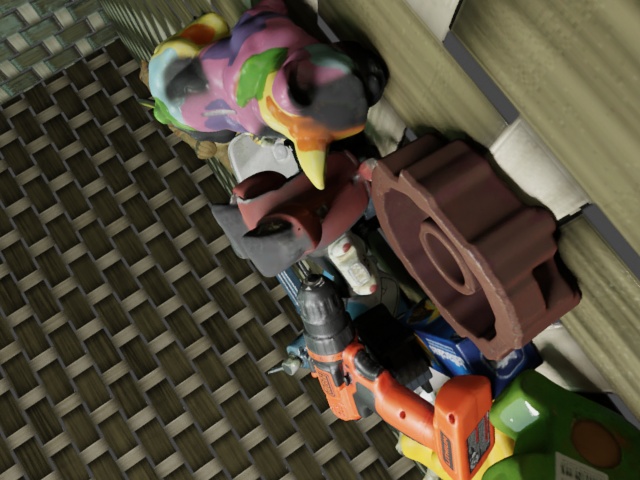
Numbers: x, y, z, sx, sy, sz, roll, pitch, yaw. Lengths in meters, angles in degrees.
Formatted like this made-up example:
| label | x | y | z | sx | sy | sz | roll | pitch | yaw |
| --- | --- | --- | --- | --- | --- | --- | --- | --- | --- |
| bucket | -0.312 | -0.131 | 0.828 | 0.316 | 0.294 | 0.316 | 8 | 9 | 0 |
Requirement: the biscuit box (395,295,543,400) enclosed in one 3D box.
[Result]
| label | x | y | z | sx | sy | sz | roll | pitch | yaw |
| --- | --- | --- | --- | --- | --- | --- | --- | --- | --- |
| biscuit box | 0.139 | 0.101 | 0.550 | 0.063 | 0.059 | 0.202 | 57 | 171 | -2 |

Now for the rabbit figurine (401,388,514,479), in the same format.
| label | x | y | z | sx | sy | sz | roll | pitch | yaw |
| --- | --- | --- | --- | --- | --- | --- | --- | --- | --- |
| rabbit figurine | 0.177 | 0.215 | 0.609 | 0.163 | 0.122 | 0.173 | 44 | 147 | 42 |

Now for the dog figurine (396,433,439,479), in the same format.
| label | x | y | z | sx | sy | sz | roll | pitch | yaw |
| --- | --- | --- | --- | --- | --- | --- | --- | --- | --- |
| dog figurine | 0.210 | 0.317 | 0.893 | 0.172 | 0.121 | 0.190 | 49 | 155 | 21 |

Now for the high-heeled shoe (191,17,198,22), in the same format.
| label | x | y | z | sx | sy | sz | roll | pitch | yaw |
| --- | --- | --- | --- | --- | --- | --- | --- | --- | --- |
| high-heeled shoe | -0.145 | -0.265 | 0.815 | 0.145 | 0.086 | 0.249 | 27 | -164 | -11 |

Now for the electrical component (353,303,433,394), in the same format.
| label | x | y | z | sx | sy | sz | roll | pitch | yaw |
| --- | --- | --- | --- | --- | --- | --- | --- | --- | --- |
| electrical component | 0.086 | 0.136 | 0.604 | 0.075 | 0.048 | 0.119 | 46 | 164 | 53 |

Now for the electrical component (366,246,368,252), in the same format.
| label | x | y | z | sx | sy | sz | roll | pitch | yaw |
| --- | --- | --- | --- | --- | --- | --- | --- | --- | --- |
| electrical component | 0.038 | -0.022 | 0.763 | 0.063 | 0.021 | 0.093 | 44 | 165 | 51 |

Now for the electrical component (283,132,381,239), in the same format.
| label | x | y | z | sx | sy | sz | roll | pitch | yaw |
| --- | --- | --- | --- | --- | --- | --- | --- | --- | --- |
| electrical component | 0.025 | -0.066 | 0.567 | 0.114 | 0.058 | 0.134 | 57 | 171 | -21 |

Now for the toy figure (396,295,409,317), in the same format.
| label | x | y | z | sx | sy | sz | roll | pitch | yaw |
| --- | --- | --- | --- | --- | --- | --- | --- | --- | --- |
| toy figure | 0.075 | 0.101 | 0.790 | 0.180 | 0.089 | 0.082 | -135 | 29 | -64 |

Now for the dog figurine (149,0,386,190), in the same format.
| label | x | y | z | sx | sy | sz | roll | pitch | yaw |
| --- | --- | --- | --- | --- | --- | --- | --- | --- | --- |
| dog figurine | -0.052 | -0.117 | 0.443 | 0.219 | 0.192 | 0.108 | -110 | 0 | -54 |

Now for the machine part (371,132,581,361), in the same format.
| label | x | y | z | sx | sy | sz | roll | pitch | yaw |
| --- | --- | --- | --- | --- | --- | --- | --- | --- | --- |
| machine part | 0.106 | 0.005 | 0.401 | 0.179 | 0.056 | 0.179 | 55 | 172 | 11 |

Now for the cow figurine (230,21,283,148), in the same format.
| label | x | y | z | sx | sy | sz | roll | pitch | yaw |
| --- | --- | --- | --- | --- | --- | --- | --- | --- | --- |
| cow figurine | -0.079 | -0.165 | 0.633 | 0.068 | 0.098 | 0.167 | 34 | 157 | 51 |

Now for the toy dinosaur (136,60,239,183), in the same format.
| label | x | y | z | sx | sy | sz | roll | pitch | yaw |
| --- | --- | --- | --- | --- | --- | --- | --- | --- | --- |
| toy dinosaur | -0.168 | -0.188 | 0.881 | 0.199 | 0.105 | 0.471 | 41 | -177 | 17 |

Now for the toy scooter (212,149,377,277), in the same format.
| label | x | y | z | sx | sy | sz | roll | pitch | yaw |
| --- | --- | --- | --- | --- | --- | --- | --- | --- | --- |
| toy scooter | -0.018 | -0.033 | 0.474 | 0.075 | 0.135 | 0.184 | 57 | 168 | -19 |

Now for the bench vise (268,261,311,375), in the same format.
| label | x | y | z | sx | sy | sz | roll | pitch | yaw |
| --- | --- | --- | --- | --- | --- | --- | --- | --- | --- |
| bench vise | -0.018 | 0.104 | 0.907 | 0.240 | 0.224 | 0.129 | 58 | 153 | -12 |

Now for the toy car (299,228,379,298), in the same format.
| label | x | y | z | sx | sy | sz | roll | pitch | yaw |
| --- | --- | --- | --- | --- | --- | --- | --- | --- | --- |
| toy car | -0.001 | -0.002 | 0.571 | 0.073 | 0.056 | 0.202 | 55 | 170 | -29 |

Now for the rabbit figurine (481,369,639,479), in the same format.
| label | x | y | z | sx | sy | sz | roll | pitch | yaw |
| --- | --- | --- | --- | --- | --- | --- | --- | --- | --- |
| rabbit figurine | 0.186 | 0.204 | 0.421 | 0.121 | 0.159 | 0.170 | -74 | -2 | -50 |

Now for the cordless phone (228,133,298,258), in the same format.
| label | x | y | z | sx | sy | sz | roll | pitch | yaw |
| --- | --- | --- | --- | --- | --- | --- | --- | --- | --- |
| cordless phone | -0.086 | -0.069 | 0.716 | 0.089 | 0.184 | 0.146 | -8 | 114 | 31 |

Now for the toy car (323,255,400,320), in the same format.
| label | x | y | z | sx | sy | sz | roll | pitch | yaw |
| --- | --- | --- | --- | --- | --- | --- | --- | --- | --- |
| toy car | 0.048 | 0.074 | 0.673 | 0.161 | 0.103 | 0.109 | 69 | -150 | -85 |
